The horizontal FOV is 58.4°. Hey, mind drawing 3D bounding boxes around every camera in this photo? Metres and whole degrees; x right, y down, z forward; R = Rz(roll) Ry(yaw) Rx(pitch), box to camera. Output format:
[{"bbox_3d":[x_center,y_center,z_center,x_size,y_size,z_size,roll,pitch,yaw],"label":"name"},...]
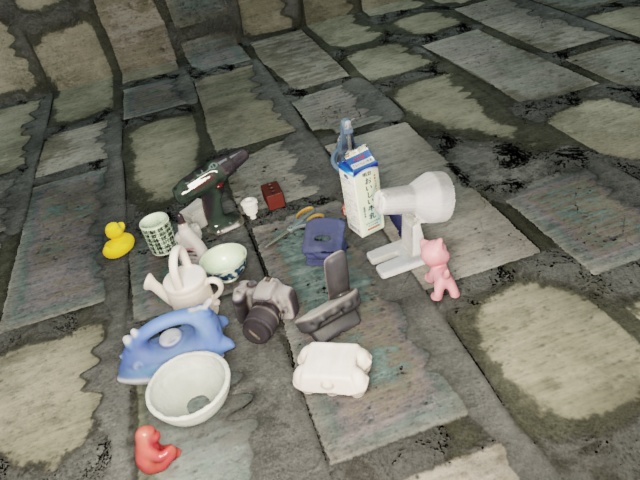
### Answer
[{"bbox_3d":[-0.135,0.152,1.257,0.142,0.101,0.137,3,39,19],"label":"camera"}]

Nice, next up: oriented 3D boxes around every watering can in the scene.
[{"bbox_3d":[-0.310,0.101,1.295,0.173,0.194,0.100,-18,37,-8],"label":"watering can"}]

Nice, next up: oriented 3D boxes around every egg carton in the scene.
[{"bbox_3d":[0.024,0.252,1.105,0.150,0.069,0.107,-1,38,15],"label":"egg carton"}]

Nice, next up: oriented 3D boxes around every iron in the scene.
[{"bbox_3d":[-0.318,0.209,1.196,0.258,0.142,0.118,-19,37,-9],"label":"iron"}]

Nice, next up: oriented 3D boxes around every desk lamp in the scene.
[{"bbox_3d":[0.207,-0.043,1.327,0.203,0.214,0.117,-20,37,-11],"label":"desk lamp"}]

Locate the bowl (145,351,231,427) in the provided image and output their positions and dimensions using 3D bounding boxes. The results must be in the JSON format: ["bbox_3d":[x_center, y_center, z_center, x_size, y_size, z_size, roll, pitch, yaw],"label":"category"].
[{"bbox_3d":[-0.246,0.300,1.112,0.167,0.075,0.167,-7,36,6],"label":"bowl"}]

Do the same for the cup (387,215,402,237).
[{"bbox_3d":[0.205,-0.051,1.439,0.117,0.095,0.092,5,39,21],"label":"cup"}]

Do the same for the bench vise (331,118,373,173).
[{"bbox_3d":[0.070,-0.264,1.655,0.122,0.220,0.206,-25,38,-18],"label":"bench vise"}]

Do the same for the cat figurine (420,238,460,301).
[{"bbox_3d":[0.262,0.052,1.265,0.067,0.118,0.127,-13,36,-1],"label":"cat figurine"}]

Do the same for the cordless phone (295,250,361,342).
[{"bbox_3d":[0.009,0.112,1.198,0.148,0.185,0.093,-31,40,-24],"label":"cordless phone"}]

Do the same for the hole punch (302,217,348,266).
[{"bbox_3d":[0.013,0.005,1.420,0.108,0.091,0.101,0,38,16],"label":"hole punch"}]

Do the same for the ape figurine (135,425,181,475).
[{"bbox_3d":[-0.300,0.367,1.022,0.076,0.092,0.077,-32,41,-26],"label":"ape figurine"}]

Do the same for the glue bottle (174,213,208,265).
[{"bbox_3d":[-0.332,0.005,1.447,0.078,0.173,0.037,-7,37,7],"label":"glue bottle"}]

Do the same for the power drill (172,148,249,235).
[{"bbox_3d":[-0.280,-0.127,1.579,0.230,0.209,0.075,-25,38,-18],"label":"power drill"}]

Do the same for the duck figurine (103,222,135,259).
[{"bbox_3d":[-0.574,-0.006,1.603,0.077,0.086,0.105,5,39,22],"label":"duck figurine"}]
